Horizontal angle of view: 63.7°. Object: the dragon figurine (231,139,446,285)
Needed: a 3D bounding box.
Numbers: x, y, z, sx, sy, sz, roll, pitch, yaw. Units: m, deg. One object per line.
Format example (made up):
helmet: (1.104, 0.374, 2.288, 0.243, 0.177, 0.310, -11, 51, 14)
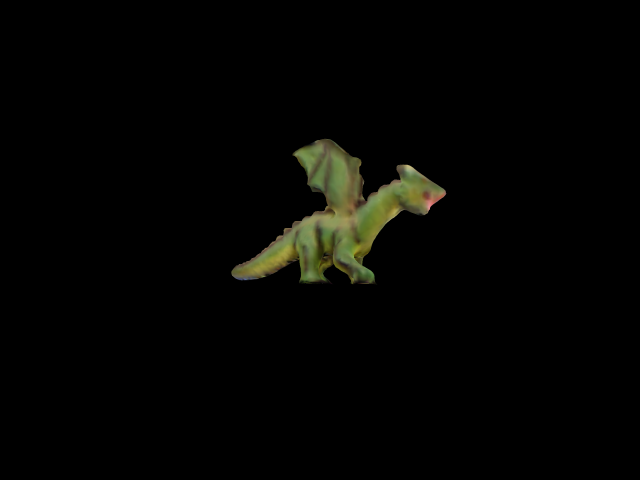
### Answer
dragon figurine: (0.003, -0.043, 0.850, 0.409, 0.243, 0.122, -1, -3, 31)
